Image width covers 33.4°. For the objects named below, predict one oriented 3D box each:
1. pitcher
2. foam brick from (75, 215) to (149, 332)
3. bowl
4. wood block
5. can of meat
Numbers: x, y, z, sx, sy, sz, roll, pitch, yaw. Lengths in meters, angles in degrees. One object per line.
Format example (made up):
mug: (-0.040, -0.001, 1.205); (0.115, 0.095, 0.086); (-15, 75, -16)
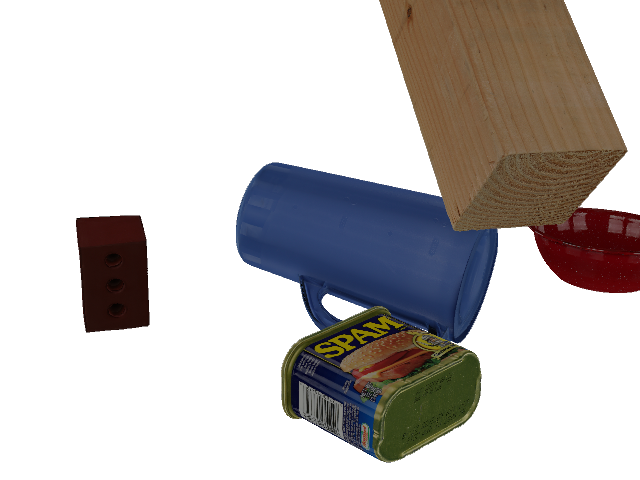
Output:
pitcher: (0.041, 0.012, 1.033); (0.243, 0.145, 0.149); (16, 22, 20)
foam brick: (-0.165, 0.025, 0.851); (0.053, 0.078, 0.051); (-5, 26, -13)
bowl: (0.288, 0.013, 1.085); (0.162, 0.055, 0.162); (3, 17, -1)
wood block: (0.115, -0.119, 0.725); (0.090, 0.206, 0.091); (-4, -29, -20)
can of meat: (0.040, 0.090, 0.677); (0.101, 0.057, 0.084); (-20, 30, -40)
